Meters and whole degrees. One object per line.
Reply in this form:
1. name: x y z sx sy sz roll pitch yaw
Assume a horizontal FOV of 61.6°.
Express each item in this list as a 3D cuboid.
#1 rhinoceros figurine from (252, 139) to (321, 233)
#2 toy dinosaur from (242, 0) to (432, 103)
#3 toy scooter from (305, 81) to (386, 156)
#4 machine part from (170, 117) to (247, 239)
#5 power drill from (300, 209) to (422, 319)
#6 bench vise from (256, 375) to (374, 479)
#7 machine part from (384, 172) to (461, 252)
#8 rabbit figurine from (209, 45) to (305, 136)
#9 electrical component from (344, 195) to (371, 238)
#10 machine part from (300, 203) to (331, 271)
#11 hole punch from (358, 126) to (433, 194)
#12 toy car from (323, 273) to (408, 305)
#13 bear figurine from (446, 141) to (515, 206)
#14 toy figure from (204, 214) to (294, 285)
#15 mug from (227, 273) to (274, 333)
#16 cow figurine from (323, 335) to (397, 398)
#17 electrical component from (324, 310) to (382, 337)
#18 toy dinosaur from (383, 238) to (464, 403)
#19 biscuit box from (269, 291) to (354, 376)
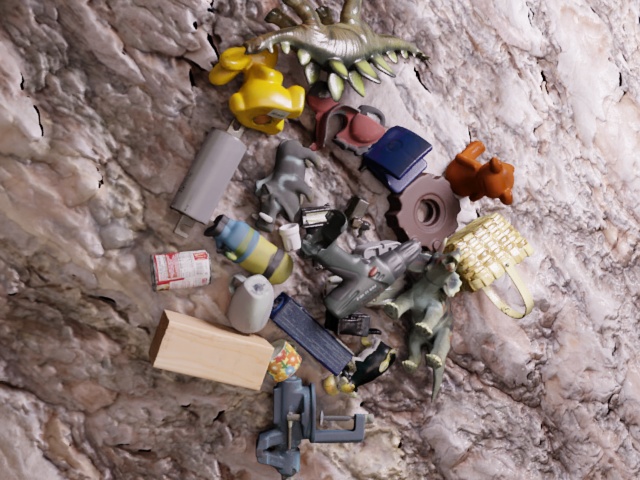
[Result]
1. rhinoceros figurine: -0.071 -0.104 1.056 0.112 0.073 0.190 20 87 -25
2. toy dinosaur: 0.054 -0.377 1.042 0.471 0.105 0.198 -23 91 -36
3. toy scooter: 0.042 -0.225 1.090 0.184 0.075 0.135 23 86 -20
4. machine part: -0.206 -0.117 0.994 0.079 0.079 0.243 30 84 -23
5. power drill: 0.072 0.032 1.054 0.232 0.086 0.207 -44 129 0
6. bench vise: -0.010 0.389 1.097 0.241 0.129 0.223 1 76 -5
7. machine part: 0.233 -0.062 1.199 0.179 0.056 0.179 -2 95 -23
8. rabbit figurine: -0.122 -0.299 1.003 0.162 0.122 0.173 6 74 -25
9. electrical component: 0.078 -0.049 1.112 0.045 0.102 0.078 27 94 -14
10. machine part: -0.002 -0.003 1.116 0.084 0.039 0.138 -13 99 -30
11. hole punch: 0.161 -0.176 1.122 0.142 0.092 0.116 -44 80 -9
12. toy car: 0.103 0.106 1.160 0.202 0.056 0.073 -1 96 -22
13. bear figurine: 0.367 -0.147 1.171 0.132 0.196 0.120 -32 104 -18
14. toy figure: -0.133 0.022 1.033 0.180 0.089 0.082 40 86 -24
15. mug: -0.133 0.107 1.027 0.081 0.107 0.110 -18 62 -35
16. cow figurine: 0.088 0.281 1.151 0.167 0.098 0.068 -41 116 -14
17. electrical component: 0.077 0.177 1.146 0.119 0.075 0.047 5 93 -19
18. toy dinosaur: 0.247 0.170 1.188 0.192 0.131 0.404 -47 140 -33
19. biscuit box: -0.022 0.194 1.114 0.063 0.059 0.202 -48 111 -10
